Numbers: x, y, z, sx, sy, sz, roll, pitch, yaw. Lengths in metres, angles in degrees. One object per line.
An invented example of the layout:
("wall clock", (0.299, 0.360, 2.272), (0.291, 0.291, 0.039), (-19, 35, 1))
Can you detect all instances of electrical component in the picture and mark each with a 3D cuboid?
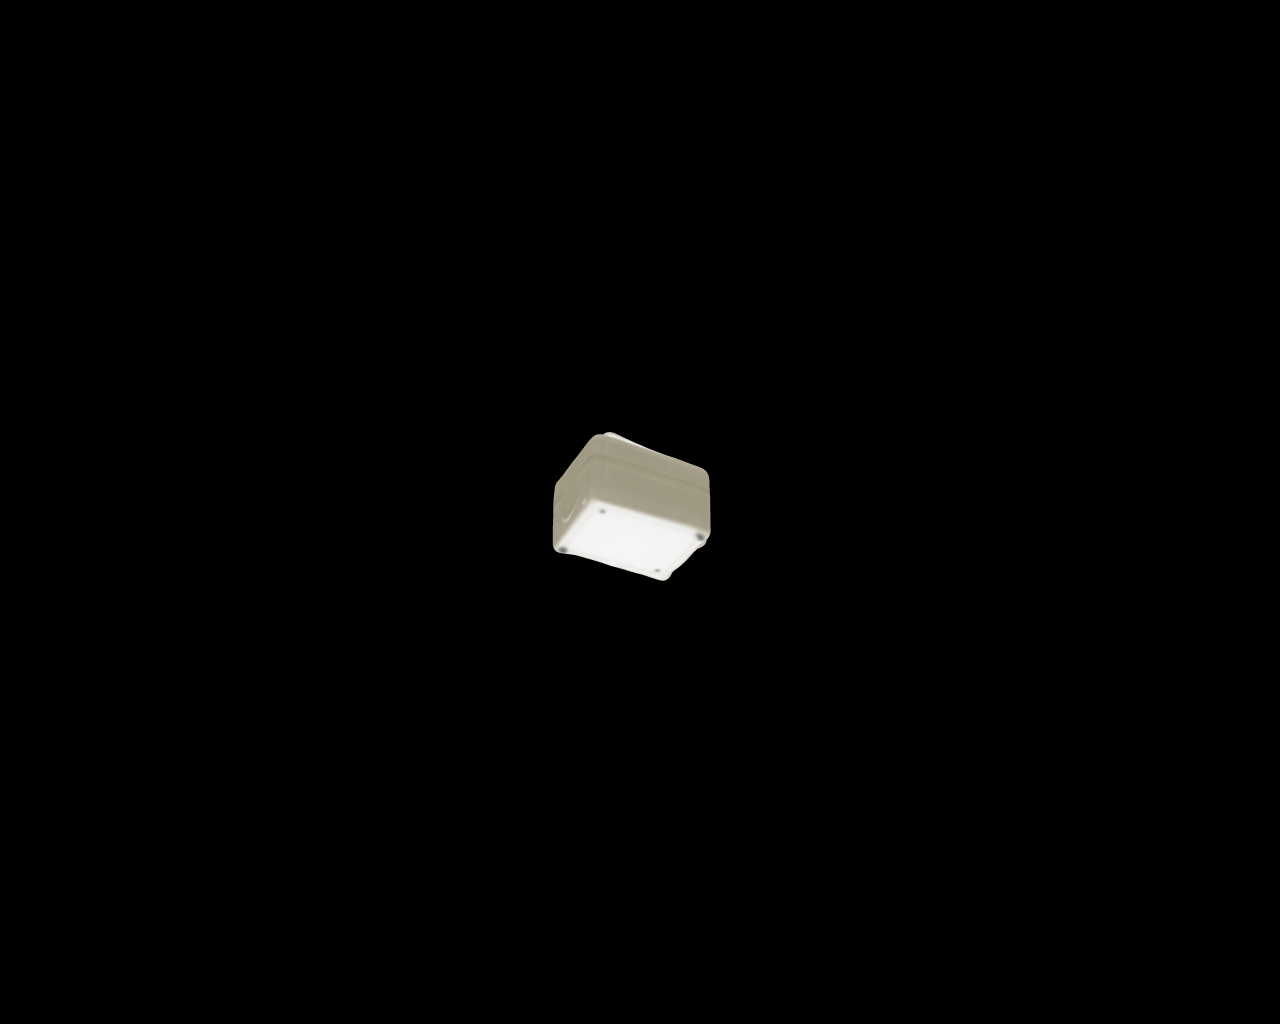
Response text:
("electrical component", (0.001, -0.003, 0.650), (0.096, 0.061, 0.061), (17, -40, -22))
